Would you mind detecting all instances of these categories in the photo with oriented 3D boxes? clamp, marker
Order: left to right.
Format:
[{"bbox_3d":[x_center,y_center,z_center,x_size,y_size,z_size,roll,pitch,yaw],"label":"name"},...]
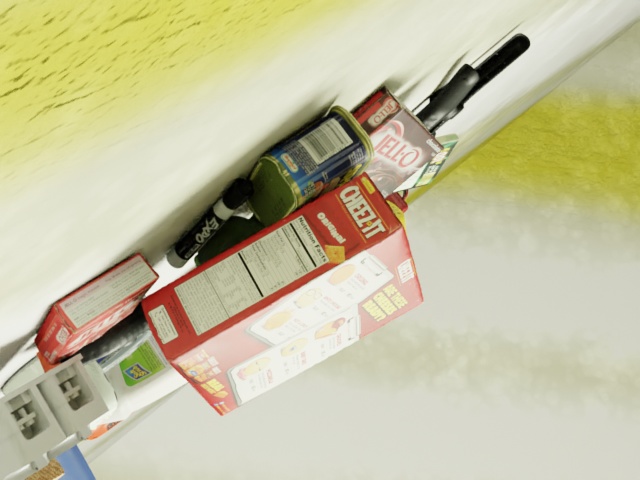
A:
[{"bbox_3d":[-0.181,0.077,0.942,0.171,0.039,0.120,-24,180,-38],"label":"clamp"},{"bbox_3d":[-0.093,-0.014,0.904,0.121,0.020,0.020,-42,175,39],"label":"marker"},{"bbox_3d":[0.153,-0.166,1.295,0.210,0.036,0.164,-42,175,34],"label":"clamp"}]

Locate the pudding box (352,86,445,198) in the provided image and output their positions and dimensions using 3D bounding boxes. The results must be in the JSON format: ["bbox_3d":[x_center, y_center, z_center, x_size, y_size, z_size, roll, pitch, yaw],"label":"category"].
[{"bbox_3d":[0.059,-0.090,1.033,0.090,0.039,0.113,-40,153,12],"label":"pudding box"}]

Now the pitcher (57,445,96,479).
[{"bbox_3d":[-0.304,0.336,1.255,0.145,0.243,0.149,-38,170,26],"label":"pitcher"}]

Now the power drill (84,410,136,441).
[{"bbox_3d":[-0.230,0.159,1.250,0.184,0.057,0.188,-32,166,-25],"label":"power drill"}]

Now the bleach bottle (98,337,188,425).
[{"bbox_3d":[-0.176,0.114,1.141,0.250,0.103,0.068,-31,153,-16],"label":"bleach bottle"}]

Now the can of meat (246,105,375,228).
[{"bbox_3d":[-0.012,-0.057,0.904,0.083,0.057,0.102,-34,173,-25],"label":"can of meat"}]

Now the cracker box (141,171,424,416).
[{"bbox_3d":[-0.026,0.051,0.906,0.213,0.072,0.164,-30,153,-3],"label":"cracker box"}]

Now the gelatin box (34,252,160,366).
[{"bbox_3d":[-0.177,0.055,0.842,0.089,0.030,0.073,-36,175,-38],"label":"gelatin box"}]

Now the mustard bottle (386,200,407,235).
[{"bbox_3d":[-0.008,0.002,1.162,0.191,0.058,0.096,-14,-165,-24],"label":"mustard bottle"}]

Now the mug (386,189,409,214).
[{"bbox_3d":[0.075,-0.057,1.473,0.117,0.081,0.093,-36,175,-31],"label":"mug"}]

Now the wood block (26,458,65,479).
[{"bbox_3d":[-0.356,0.254,1.000,0.206,0.090,0.090,-39,176,10],"label":"wood block"}]

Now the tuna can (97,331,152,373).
[{"bbox_3d":[-0.203,0.099,1.051,0.086,0.034,0.086,-39,176,-4],"label":"tuna can"}]
